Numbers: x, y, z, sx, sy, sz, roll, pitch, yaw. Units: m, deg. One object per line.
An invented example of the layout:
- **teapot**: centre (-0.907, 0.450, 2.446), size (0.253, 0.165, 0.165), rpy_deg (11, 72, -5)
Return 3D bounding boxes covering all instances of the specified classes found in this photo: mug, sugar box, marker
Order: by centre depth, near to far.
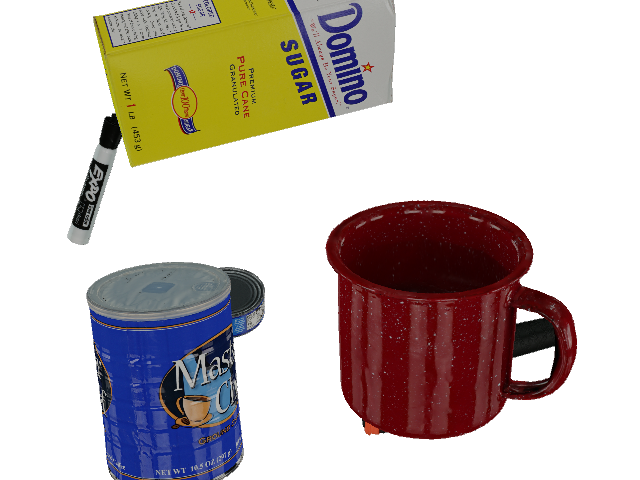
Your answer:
- **mug**: centre (0.060, 0.040, 0.493), size (0.117, 0.081, 0.093), rpy_deg (12, 31, 24)
- **sugar box**: centre (-0.042, -0.109, 0.657), size (0.176, 0.048, 0.093), rpy_deg (-14, -40, -8)
- **marker**: centre (-0.189, -0.052, 0.905), size (0.020, 0.121, 0.020), rpy_deg (19, 22, -9)

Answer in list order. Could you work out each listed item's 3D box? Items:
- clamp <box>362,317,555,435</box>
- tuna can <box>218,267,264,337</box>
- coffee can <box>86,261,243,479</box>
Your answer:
- **clamp**: centre (0.085, 0.088, 0.875), size (0.165, 0.036, 0.209), rpy_deg (21, 36, 33)
- **tuna can**: centre (-0.104, 0.068, 1.177), size (0.086, 0.034, 0.086), rpy_deg (1, 37, -1)
- **coffee can**: centre (-0.112, 0.098, 0.783), size (0.103, 0.140, 0.103), rpy_deg (-3, 18, 1)
